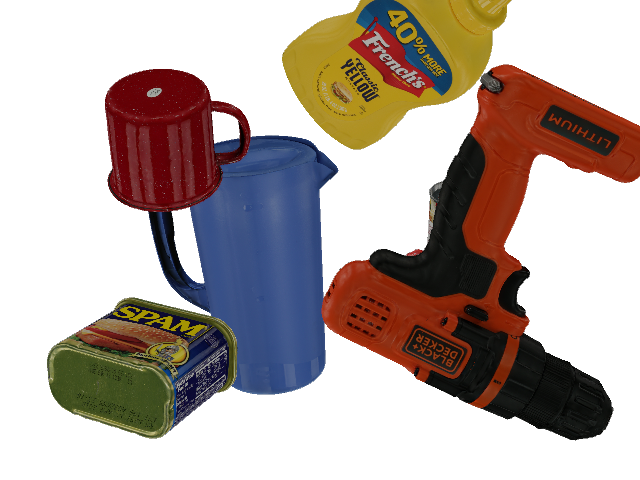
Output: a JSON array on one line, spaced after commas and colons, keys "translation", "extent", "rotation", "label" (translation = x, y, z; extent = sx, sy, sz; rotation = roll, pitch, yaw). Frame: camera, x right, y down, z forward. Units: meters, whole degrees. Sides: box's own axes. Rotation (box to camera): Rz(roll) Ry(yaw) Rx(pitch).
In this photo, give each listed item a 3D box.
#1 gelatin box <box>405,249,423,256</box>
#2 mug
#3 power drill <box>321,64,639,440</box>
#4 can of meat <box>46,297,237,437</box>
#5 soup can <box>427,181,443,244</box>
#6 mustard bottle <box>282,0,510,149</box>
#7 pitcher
[{"translation": [0.145, 0.062, 1.361], "extent": [0.073, 0.089, 0.030], "rotation": [20, 35, 37], "label": "gelatin box"}, {"translation": [-0.114, -0.083, 0.843], "extent": [0.117, 0.081, 0.093], "rotation": [-2, 38, -4], "label": "mug"}, {"translation": [0.117, 0.009, 0.609], "extent": [0.184, 0.188, 0.057], "rotation": [25, 12, -7], "label": "power drill"}, {"translation": [-0.121, 0.085, 0.723], "extent": [0.102, 0.057, 0.083], "rotation": [12, 22, 22], "label": "can of meat"}, {"translation": [0.130, 0.004, 0.960], "extent": [0.068, 0.102, 0.068], "rotation": [-1, 24, 0], "label": "soup can"}, {"translation": [0.061, -0.135, 0.735], "extent": [0.192, 0.096, 0.058], "rotation": [-24, 17, 49], "label": "mustard bottle"}, {"translation": [-0.068, 0.025, 1.057], "extent": [0.144, 0.243, 0.149], "rotation": [-20, 26, -35], "label": "pitcher"}]
